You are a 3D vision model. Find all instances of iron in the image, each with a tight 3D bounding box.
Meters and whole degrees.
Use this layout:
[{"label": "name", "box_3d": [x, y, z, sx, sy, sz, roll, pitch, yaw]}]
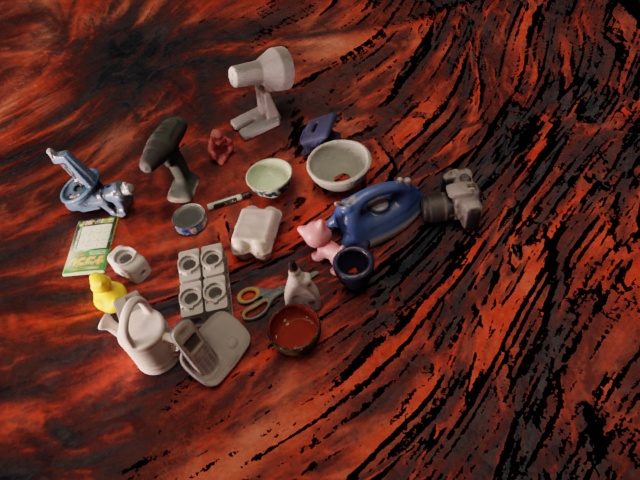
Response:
[{"label": "iron", "box_3d": [0.143, -0.086, 1.351, 0.258, 0.142, 0.118, -26, 52, -12]}]

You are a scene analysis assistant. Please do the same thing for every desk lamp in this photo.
[{"label": "desk lamp", "box_3d": [-0.167, -0.423, 1.623, 0.203, 0.214, 0.117, -30, 53, -15]}]

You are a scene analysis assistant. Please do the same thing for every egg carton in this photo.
[{"label": "egg carton", "box_3d": [-0.153, -0.019, 1.389, 0.107, 0.069, 0.150, 3, 52, 12]}]

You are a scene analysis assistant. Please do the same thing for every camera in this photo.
[{"label": "camera", "box_3d": [0.307, -0.101, 1.363, 0.136, 0.101, 0.143, -9, 51, 2]}]

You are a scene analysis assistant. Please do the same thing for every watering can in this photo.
[{"label": "watering can", "box_3d": [-0.369, 0.191, 1.174, 0.173, 0.194, 0.101, -9, 51, 2]}]

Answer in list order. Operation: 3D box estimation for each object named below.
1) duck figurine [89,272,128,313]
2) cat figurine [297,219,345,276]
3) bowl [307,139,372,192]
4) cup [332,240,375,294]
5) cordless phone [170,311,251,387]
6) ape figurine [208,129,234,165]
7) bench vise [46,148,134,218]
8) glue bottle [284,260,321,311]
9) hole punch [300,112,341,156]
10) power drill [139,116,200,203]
[{"label": "duck figurine", "box_3d": [-0.497, 0.115, 1.325, 0.078, 0.086, 0.104, -39, 56, -21]}, {"label": "cat figurine", "box_3d": [0.012, 0.005, 1.313, 0.127, 0.118, 0.067, 33, 63, 30]}, {"label": "bowl", "box_3d": [0.052, -0.180, 1.483, 0.167, 0.075, 0.167, -4, 51, 6]}, {"label": "cup", "box_3d": [0.083, 0.064, 1.269, 0.091, 0.095, 0.118, 19, 57, 22]}, {"label": "cordless phone", "box_3d": [-0.224, 0.196, 1.153, 0.094, 0.185, 0.148, 21, 58, 24]}, {"label": "ape figurine", "box_3d": [-0.282, -0.268, 1.596, 0.078, 0.092, 0.076, -23, 52, -9]}, {"label": "bench vise", "box_3d": [-0.588, -0.159, 1.473, 0.207, 0.220, 0.121, -11, 51, 0]}, {"label": "glue bottle", "box_3d": [-0.045, 0.096, 1.213, 0.078, 0.173, 0.037, -10, 51, 1]}, {"label": "hole punch", "box_3d": [-0.003, -0.293, 1.573, 0.101, 0.091, 0.109, 8, 53, 15]}, {"label": "power drill", "box_3d": [-0.384, -0.199, 1.480, 0.075, 0.209, 0.229, 0, 52, 9]}]
